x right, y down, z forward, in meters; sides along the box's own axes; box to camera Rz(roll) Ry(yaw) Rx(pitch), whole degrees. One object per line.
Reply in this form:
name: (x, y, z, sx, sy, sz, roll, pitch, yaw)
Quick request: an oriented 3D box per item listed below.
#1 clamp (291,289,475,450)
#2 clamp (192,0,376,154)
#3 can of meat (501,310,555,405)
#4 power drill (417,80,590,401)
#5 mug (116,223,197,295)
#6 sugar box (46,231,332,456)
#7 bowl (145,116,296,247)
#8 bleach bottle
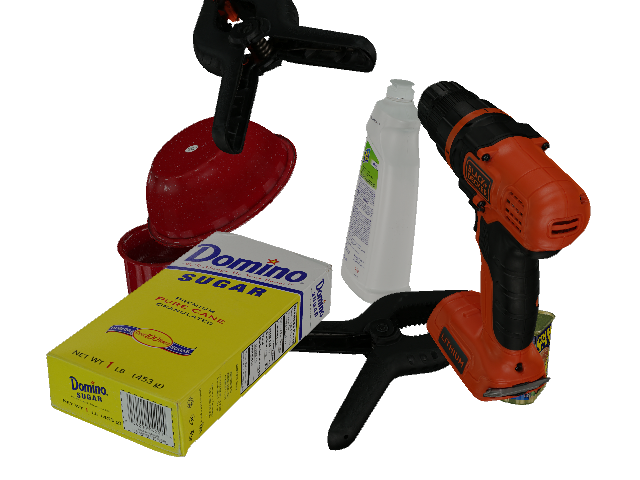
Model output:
clamp: (0.053, 0.096, 0.905, 0.209, 0.036, 0.165, -16, 37, -19)
clamp: (-0.034, -0.137, 0.742, 0.120, 0.171, 0.039, -22, -43, 0)
can of meat: (0.221, 0.127, 1.183, 0.058, 0.084, 0.102, 7, 12, 24)
power drill: (0.112, 0.001, 0.733, 0.057, 0.188, 0.184, -12, 35, -14)
mug: (-0.185, 0.032, 1.202, 0.117, 0.081, 0.093, 25, 40, 35)
sugar box: (-0.073, 0.055, 0.654, 0.093, 0.048, 0.176, 17, 34, 23)
bowl: (-0.106, -0.068, 1.001, 0.162, 0.055, 0.162, -22, 34, 15)
bleach bottle: (0.079, -0.059, 1.240, 0.068, 0.251, 0.103, -1, 22, -22)
